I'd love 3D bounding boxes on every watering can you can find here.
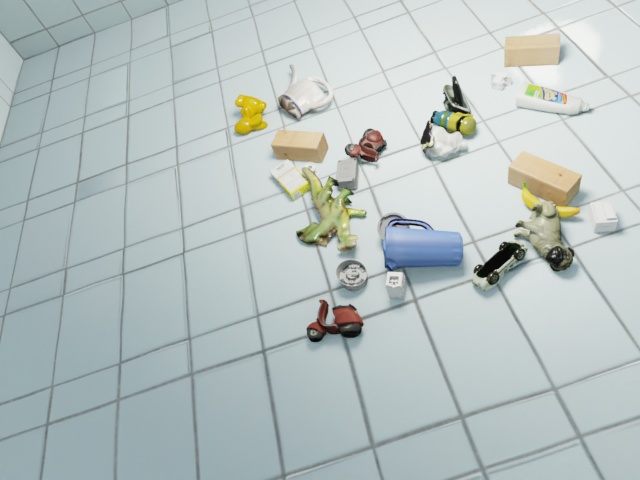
[{"bbox_3d":[-0.094,-0.663,2.298,0.226,0.102,0.353,-39,54,-12],"label":"watering can"}]

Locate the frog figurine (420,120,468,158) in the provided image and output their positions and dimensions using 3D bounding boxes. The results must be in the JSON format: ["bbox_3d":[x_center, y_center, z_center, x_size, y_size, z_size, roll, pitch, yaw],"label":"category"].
[{"bbox_3d":[0.461,-0.363,1.921,0.159,0.120,0.141,11,41,-18],"label":"frog figurine"}]

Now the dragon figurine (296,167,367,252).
[{"bbox_3d":[0.006,-0.093,1.848,0.244,0.120,0.415,-48,53,-9],"label":"dragon figurine"}]
